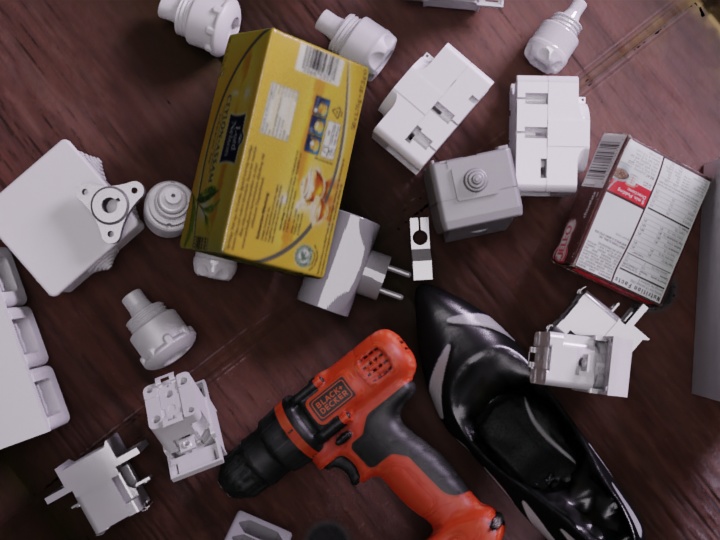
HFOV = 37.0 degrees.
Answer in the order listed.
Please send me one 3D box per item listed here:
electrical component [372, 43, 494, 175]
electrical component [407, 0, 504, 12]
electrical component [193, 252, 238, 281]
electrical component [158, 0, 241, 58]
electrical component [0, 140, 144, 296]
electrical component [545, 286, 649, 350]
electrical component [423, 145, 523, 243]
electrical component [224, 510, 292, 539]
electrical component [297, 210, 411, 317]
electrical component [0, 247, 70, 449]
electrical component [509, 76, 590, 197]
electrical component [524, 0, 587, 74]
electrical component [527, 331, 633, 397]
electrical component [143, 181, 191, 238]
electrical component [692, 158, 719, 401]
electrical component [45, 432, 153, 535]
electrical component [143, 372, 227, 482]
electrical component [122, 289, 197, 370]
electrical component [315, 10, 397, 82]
[{"bbox_3d":[0.053,-0.128,0.845,0.056,0.050,0.089,40,89,0],"label":"electrical component"},{"bbox_3d":[0.075,-0.232,0.842,0.081,0.064,0.042,5,88,0],"label":"electrical component"},{"bbox_3d":[-0.111,-0.024,0.851,0.035,0.035,0.061,11,86,0],"label":"electrical component"},{"bbox_3d":[-0.128,-0.199,0.851,0.062,0.048,0.048,20,89,7],"label":"electrical component"},{"bbox_3d":[-0.230,-0.039,0.844,0.100,0.048,0.099,-41,89,-1],"label":"electrical component"},{"bbox_3d":[0.184,0.051,0.845,0.064,0.042,0.081,41,89,3],"label":"electrical component"},{"bbox_3d":[0.086,-0.056,0.821,0.062,0.096,0.061,-12,90,0],"label":"electrical component"},{"bbox_3d":[-0.093,0.241,0.833,0.047,0.065,0.076,23,118,1],"label":"electrical component"},{"bbox_3d":[0.000,0.000,0.846,0.079,0.043,0.077,20,89,1],"label":"electrical component"},{"bbox_3d":[-0.297,0.065,0.833,0.089,0.062,0.150,-20,89,2],"label":"electrical component"},{"bbox_3d":[0.148,-0.104,0.845,0.056,0.050,0.089,1,89,1],"label":"electrical component"},{"bbox_3d":[0.159,-0.188,0.855,0.035,0.035,0.061,34,86,1],"label":"electrical component"},{"bbox_3d":[0.158,0.067,0.781,0.064,0.081,0.042,7,85,-6],"label":"electrical component"},{"bbox_3d":[-0.147,-0.049,0.833,0.040,0.078,0.040,2,82,-13],"label":"electrical component"},{"bbox_3d":[0.303,0.007,0.815,0.060,0.105,0.186,4,89,0],"label":"electrical component"},{"bbox_3d":[-0.199,0.168,0.842,0.081,0.042,0.063,-29,90,0],"label":"electrical component"},{"bbox_3d":[-0.136,0.116,0.826,0.042,0.063,0.081,-22,47,0],"label":"electrical component"},{"bbox_3d":[-0.163,0.044,0.845,0.048,0.048,0.062,-37,82,-1],"label":"electrical component"},{"bbox_3d":[-0.006,-0.182,0.850,0.062,0.043,0.043,34,89,2],"label":"electrical component"}]
